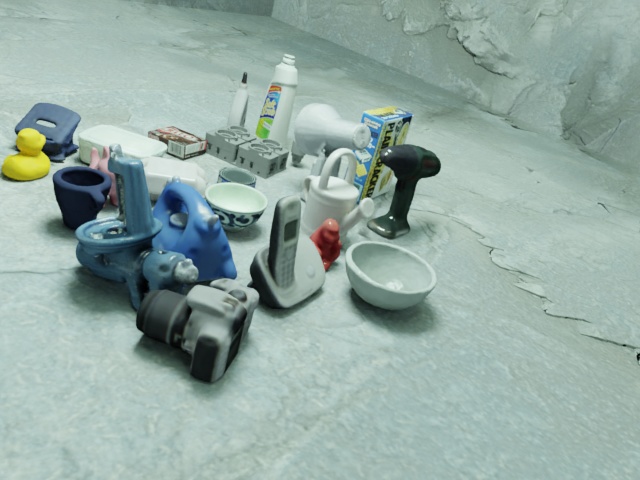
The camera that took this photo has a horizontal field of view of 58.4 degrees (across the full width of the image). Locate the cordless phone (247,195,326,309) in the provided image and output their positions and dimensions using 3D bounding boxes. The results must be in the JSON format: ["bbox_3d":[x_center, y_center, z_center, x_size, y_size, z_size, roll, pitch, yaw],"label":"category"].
[{"bbox_3d":[-0.040,0.008,0.930,0.094,0.185,0.148,27,29,21],"label":"cordless phone"}]

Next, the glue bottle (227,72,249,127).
[{"bbox_3d":[-0.216,-0.369,1.549,0.037,0.173,0.078,16,27,1],"label":"glue bottle"}]

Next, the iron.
[{"bbox_3d":[-0.227,-0.033,0.953,0.119,0.141,0.257,-6,34,-36],"label":"iron"}]

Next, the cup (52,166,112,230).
[{"bbox_3d":[-0.395,-0.059,0.962,0.092,0.095,0.117,-14,40,-44],"label":"cup"}]

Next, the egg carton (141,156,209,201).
[{"bbox_3d":[-0.299,-0.114,1.144,0.150,0.069,0.107,8,28,-15],"label":"egg carton"}]

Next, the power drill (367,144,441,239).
[{"bbox_3d":[0.177,-0.113,1.248,0.075,0.208,0.230,32,31,28],"label":"power drill"}]

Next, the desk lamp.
[{"bbox_3d":[0.028,-0.184,1.293,0.118,0.213,0.202,-11,37,-41],"label":"desk lamp"}]

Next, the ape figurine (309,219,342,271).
[{"bbox_3d":[0.010,0.004,1.067,0.078,0.092,0.076,-2,32,-31],"label":"ape figurine"}]

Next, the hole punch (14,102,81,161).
[{"bbox_3d":[-0.561,-0.226,1.186,0.108,0.091,0.101,16,27,1],"label":"hole punch"}]

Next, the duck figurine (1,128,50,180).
[{"bbox_3d":[-0.556,-0.168,1.086,0.077,0.086,0.104,17,27,2],"label":"duck figurine"}]

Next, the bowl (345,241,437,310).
[{"bbox_3d":[0.117,0.074,1.014,0.167,0.075,0.167,13,28,-7],"label":"bowl"}]

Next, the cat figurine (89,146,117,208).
[{"bbox_3d":[-0.395,-0.125,1.060,0.067,0.118,0.127,-12,39,-42],"label":"cat figurine"}]

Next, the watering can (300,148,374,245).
[{"bbox_3d":[0.033,-0.087,1.137,0.172,0.194,0.101,24,28,15],"label":"watering can"}]

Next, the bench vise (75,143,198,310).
[{"bbox_3d":[-0.254,-0.018,0.826,0.207,0.220,0.121,18,27,4],"label":"bench vise"}]

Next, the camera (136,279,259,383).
[{"bbox_3d":[-0.167,0.100,0.783,0.136,0.101,0.143,19,27,5],"label":"camera"}]
